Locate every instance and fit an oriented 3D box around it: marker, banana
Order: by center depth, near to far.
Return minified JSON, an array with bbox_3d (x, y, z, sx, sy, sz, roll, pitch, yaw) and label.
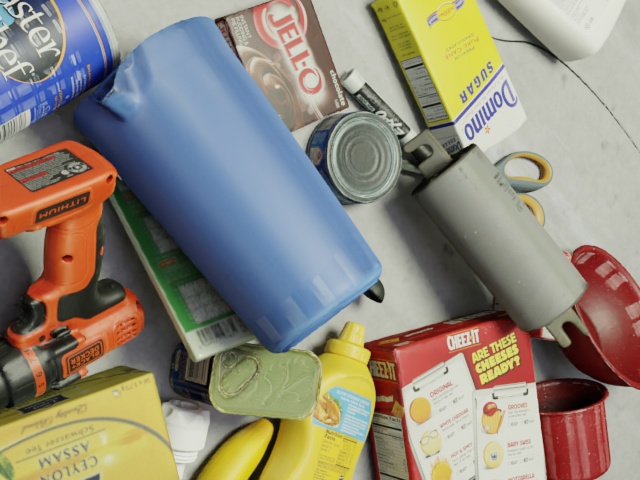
[{"bbox_3d":[-0.093,0.241,0.900,0.069,0.037,0.198,29,76,-55],"label":"banana"},{"bbox_3d":[0.066,-0.112,0.997,0.121,0.020,0.020,43,69,-18],"label":"marker"}]

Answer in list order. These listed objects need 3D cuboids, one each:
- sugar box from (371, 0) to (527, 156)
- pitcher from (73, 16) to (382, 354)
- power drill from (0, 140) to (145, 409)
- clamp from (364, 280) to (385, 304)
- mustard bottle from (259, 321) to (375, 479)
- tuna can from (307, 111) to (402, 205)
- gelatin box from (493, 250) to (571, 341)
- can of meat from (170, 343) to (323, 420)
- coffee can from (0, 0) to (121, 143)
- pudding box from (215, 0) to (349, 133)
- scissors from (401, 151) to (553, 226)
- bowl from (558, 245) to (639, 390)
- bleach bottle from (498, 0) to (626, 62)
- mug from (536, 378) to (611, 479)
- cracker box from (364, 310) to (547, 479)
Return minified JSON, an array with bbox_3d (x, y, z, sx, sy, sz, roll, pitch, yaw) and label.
[{"bbox_3d":[0.126,-0.169,1.020,0.093,0.048,0.176,-35,103,-30],"label":"sugar box"},{"bbox_3d":[-0.061,-0.040,0.819,0.149,0.145,0.243,-35,85,-26],"label":"pitcher"},{"bbox_3d":[-0.208,0.034,0.763,0.184,0.057,0.188,-31,141,-39],"label":"power drill"},{"bbox_3d":[-0.006,0.001,0.948,0.120,0.039,0.171,-14,98,-32],"label":"clamp"},{"bbox_3d":[0.004,0.165,0.942,0.096,0.058,0.191,29,74,-44],"label":"mustard bottle"},{"bbox_3d":[0.032,-0.075,0.974,0.085,0.034,0.086,0,90,-32],"label":"tuna can"},{"bbox_3d":[0.210,0.053,1.063,0.030,0.073,0.089,12,83,-33],"label":"gelatin box"},{"bbox_3d":[-0.063,0.113,0.886,0.101,0.084,0.057,11,85,-32],"label":"can of meat"},{"bbox_3d":[-0.231,-0.129,0.769,0.140,0.103,0.103,-38,109,-26],"label":"coffee can"},{"bbox_3d":[-0.035,-0.151,0.929,0.089,0.039,0.113,-27,105,-30],"label":"pudding box"},{"bbox_3d":[0.158,-0.043,1.062,0.201,0.016,0.096,-10,90,-32],"label":"scissors"},{"bbox_3d":[0.287,0.088,1.100,0.161,0.055,0.162,28,46,-33],"label":"bowl"},{"bbox_3d":[0.195,-0.290,1.060,0.250,0.068,0.102,36,70,-24],"label":"bleach bottle"},{"bbox_3d":[0.253,0.191,1.091,0.117,0.093,0.081,-37,120,-65],"label":"mug"},{"bbox_3d":[0.130,0.187,1.016,0.163,0.072,0.214,-11,95,-33],"label":"cracker box"}]
